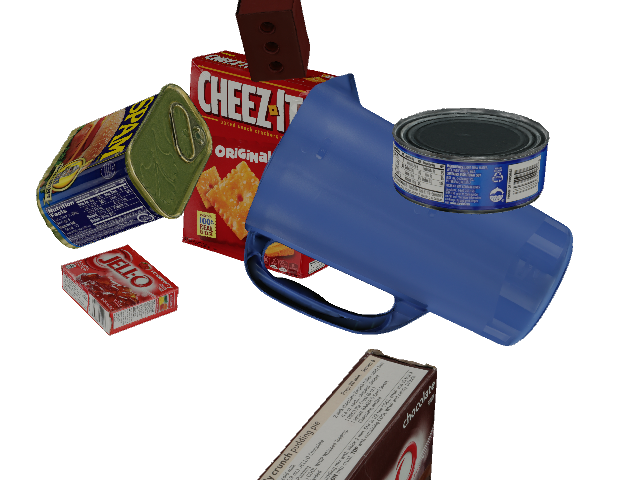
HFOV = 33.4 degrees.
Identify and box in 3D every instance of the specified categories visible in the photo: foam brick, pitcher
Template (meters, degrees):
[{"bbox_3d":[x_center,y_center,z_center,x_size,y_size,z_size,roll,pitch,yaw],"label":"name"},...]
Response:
[{"bbox_3d":[-0.042,-0.190,0.966,0.053,0.051,0.078,-4,-43,9],"label":"foam brick"},{"bbox_3d":[0.066,-0.006,0.850,0.243,0.149,0.144,28,40,2],"label":"pitcher"}]

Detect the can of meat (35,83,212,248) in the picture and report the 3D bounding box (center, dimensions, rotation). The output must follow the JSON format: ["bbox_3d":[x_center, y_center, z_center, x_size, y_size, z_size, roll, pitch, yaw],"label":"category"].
[{"bbox_3d":[-0.129,-0.047,0.699,0.084,0.057,0.102,-18,32,26],"label":"can of meat"}]

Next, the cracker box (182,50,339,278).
[{"bbox_3d":[-0.064,-0.082,1.153,0.164,0.214,0.072,17,25,27],"label":"cracker box"}]

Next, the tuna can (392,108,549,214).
[{"bbox_3d":[0.082,-0.045,0.594,0.086,0.034,0.086,0,24,0],"label":"tuna can"}]

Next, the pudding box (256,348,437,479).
[{"bbox_3d":[0.011,0.114,0.455,0.039,0.090,0.113,15,34,23],"label":"pudding box"}]

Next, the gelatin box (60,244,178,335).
[{"bbox_3d":[-0.185,0.043,0.980,0.073,0.030,0.089,-19,40,-36],"label":"gelatin box"}]
